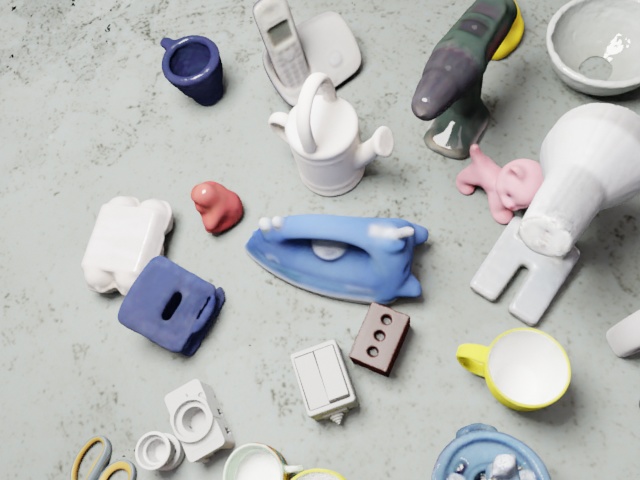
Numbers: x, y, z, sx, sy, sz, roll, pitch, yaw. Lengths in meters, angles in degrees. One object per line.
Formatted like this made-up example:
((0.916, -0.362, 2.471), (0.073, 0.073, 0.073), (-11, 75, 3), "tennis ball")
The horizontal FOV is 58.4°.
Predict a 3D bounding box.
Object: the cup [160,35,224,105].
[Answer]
((-0.200, -0.265, 0.907), (0.117, 0.095, 0.092), (38, 78, 21), "cup")

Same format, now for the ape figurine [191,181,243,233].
((-0.154, -0.054, 0.815), (0.076, 0.092, 0.078), (3, 69, 10), "ape figurine")

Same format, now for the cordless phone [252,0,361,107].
((-0.021, -0.298, 0.843), (0.147, 0.185, 0.094), (-36, 67, -6), "cordless phone")

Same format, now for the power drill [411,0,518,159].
((0.185, -0.201, 0.757), (0.075, 0.209, 0.230), (25, 74, 18), "power drill")

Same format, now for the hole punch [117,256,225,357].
((-0.195, 0.088, 0.765), (0.101, 0.091, 0.109), (23, 73, 17), "hole punch")

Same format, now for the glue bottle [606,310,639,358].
((0.377, 0.086, 0.629), (0.078, 0.173, 0.037), (-23, 66, -1), "glue bottle")

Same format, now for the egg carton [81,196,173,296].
((-0.273, 0.008, 0.821), (0.107, 0.069, 0.150), (6, 69, 11), "egg carton")

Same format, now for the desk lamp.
((0.280, -0.026, 0.668), (0.117, 0.214, 0.203), (32, 76, 20), "desk lamp")

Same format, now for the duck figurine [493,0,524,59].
((0.273, -0.340, 0.867), (0.077, 0.086, 0.105), (17, 72, 15), "duck figurine")

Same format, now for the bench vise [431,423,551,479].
((0.186, 0.280, 0.555), (0.121, 0.220, 0.207), (-22, 66, 0), "bench vise")

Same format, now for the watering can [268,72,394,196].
((0.012, -0.146, 0.770), (0.172, 0.194, 0.101), (-3, 67, 8), "watering can")

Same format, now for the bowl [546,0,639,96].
((0.405, -0.268, 0.823), (0.167, 0.075, 0.167), (-3, 68, 8), "bowl")

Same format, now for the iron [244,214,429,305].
((0.007, 0.003, 0.740), (0.258, 0.141, 0.119), (6, 69, 11), "iron")

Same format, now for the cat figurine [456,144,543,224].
((0.244, -0.081, 0.749), (0.067, 0.118, 0.127), (-44, 68, -10), "cat figurine")
